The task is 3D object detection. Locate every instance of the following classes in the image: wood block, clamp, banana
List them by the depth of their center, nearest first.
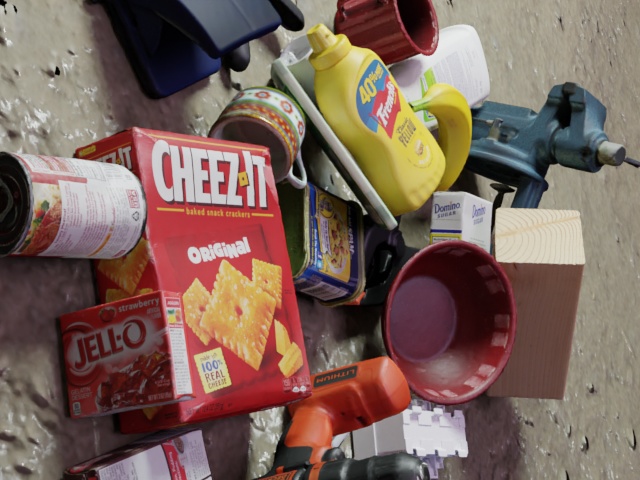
[{"bbox_3d":[-0.072,-0.248,0.982,0.120,0.039,0.171,-37,113,-56],"label":"clamp"},{"bbox_3d":[0.066,-0.007,1.082,0.209,0.036,0.164,-42,125,-51],"label":"clamp"},{"bbox_3d":[0.135,-0.116,1.162,0.037,0.069,0.197,59,-1,30],"label":"banana"},{"bbox_3d":[0.231,0.073,1.172,0.090,0.091,0.206,-79,169,-49],"label":"wood block"}]

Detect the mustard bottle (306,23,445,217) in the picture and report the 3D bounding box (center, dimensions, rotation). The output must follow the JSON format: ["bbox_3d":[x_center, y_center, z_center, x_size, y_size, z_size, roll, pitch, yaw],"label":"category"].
[{"bbox_3d":[0.046,-0.122,1.009,0.191,0.058,0.096,54,44,-23],"label":"mustard bottle"}]

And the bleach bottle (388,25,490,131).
[{"bbox_3d":[0.111,-0.173,1.204,0.250,0.068,0.102,-32,108,-53],"label":"bleach bottle"}]

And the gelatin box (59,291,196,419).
[{"bbox_3d":[-0.131,0.078,0.721,0.030,0.089,0.073,12,67,-63],"label":"gelatin box"}]

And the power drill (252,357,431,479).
[{"bbox_3d":[0.015,0.163,0.838,0.057,0.185,0.187,66,25,-14],"label":"power drill"}]

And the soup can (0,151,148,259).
[{"bbox_3d":[-0.174,-0.021,0.712,0.102,0.069,0.068,3,76,-53],"label":"soup can"}]

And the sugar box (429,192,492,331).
[{"bbox_3d":[0.149,0.040,1.155,0.093,0.048,0.176,13,78,-62],"label":"sugar box"}]

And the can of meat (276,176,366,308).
[{"bbox_3d":[-0.006,0.001,0.967,0.083,0.058,0.102,24,57,-48],"label":"can of meat"}]

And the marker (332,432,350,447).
[{"bbox_3d":[-0.006,0.196,0.926,0.121,0.020,0.020,-44,114,-53],"label":"marker"}]

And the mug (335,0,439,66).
[{"bbox_3d":[0.063,-0.234,1.137,0.117,0.082,0.093,26,57,-49],"label":"mug"}]

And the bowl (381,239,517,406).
[{"bbox_3d":[0.116,0.080,1.055,0.161,0.055,0.162,0,90,-30],"label":"bowl"}]

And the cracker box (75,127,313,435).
[{"bbox_3d":[-0.090,0.030,0.817,0.163,0.072,0.214,2,76,-56],"label":"cracker box"}]

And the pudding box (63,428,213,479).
[{"bbox_3d":[-0.119,0.187,0.744,0.113,0.039,0.090,-12,89,-55],"label":"pudding box"}]
